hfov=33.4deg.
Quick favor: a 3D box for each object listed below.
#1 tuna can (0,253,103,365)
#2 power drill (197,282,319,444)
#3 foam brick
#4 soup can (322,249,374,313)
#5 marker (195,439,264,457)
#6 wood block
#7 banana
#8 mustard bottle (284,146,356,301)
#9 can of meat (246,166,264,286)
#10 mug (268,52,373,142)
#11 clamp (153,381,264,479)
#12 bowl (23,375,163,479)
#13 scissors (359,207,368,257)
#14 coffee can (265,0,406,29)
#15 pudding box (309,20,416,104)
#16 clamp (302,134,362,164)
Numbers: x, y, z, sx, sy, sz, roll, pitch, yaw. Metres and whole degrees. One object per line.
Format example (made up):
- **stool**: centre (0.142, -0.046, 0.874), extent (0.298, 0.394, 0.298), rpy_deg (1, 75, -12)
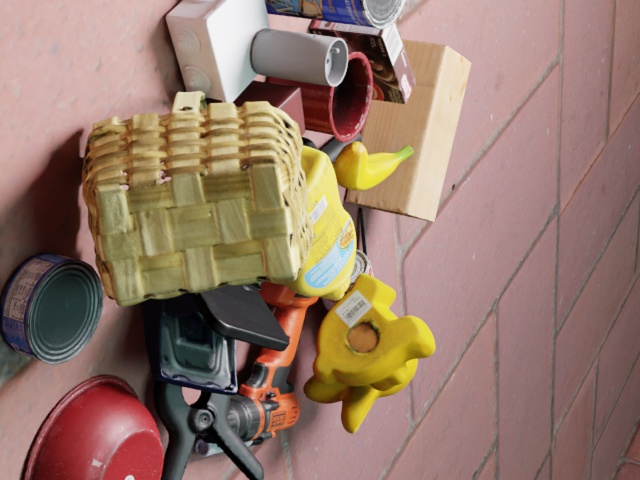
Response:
- **tuna can**: centre (-0.214, 0.054, 0.851), extent (0.086, 0.034, 0.086), rpy_deg (-35, 131, -52)
- **power drill**: centre (-0.063, 0.125, 1.145), extent (0.184, 0.057, 0.188), rpy_deg (6, 100, -66)
- **foam brick**: centre (-0.061, -0.117, 1.016), extent (0.051, 0.078, 0.053), rpy_deg (-51, 144, -42)
- **soup can**: centre (0.036, 0.068, 1.292), extent (0.068, 0.069, 0.102), rpy_deg (-55, 145, -36)
- **marker**: centre (-0.096, 0.221, 1.165), extent (0.121, 0.020, 0.020), rpy_deg (8, 95, -63)
- **wood block**: centre (0.110, -0.134, 1.316), extent (0.090, 0.091, 0.206), rpy_deg (11, 92, -63)
- **banana**: centre (0.047, -0.084, 1.180), extent (0.070, 0.037, 0.197), rpy_deg (-50, 169, 17)
- **mustard bottle**: centre (-0.007, 0.001, 1.063), extent (0.096, 0.058, 0.191), rpy_deg (-53, 145, -23)
- **can of meat**: centre (-0.067, -0.011, 1.075), extent (0.083, 0.058, 0.102), rpy_deg (-51, 144, -37)
- **mug**: centre (0.003, -0.151, 1.116), extent (0.117, 0.082, 0.093), rpy_deg (24, 81, -62)
- **clamp**: centre (-0.110, 0.177, 1.041), extent (0.120, 0.039, 0.171), rpy_deg (-1, 91, -39)
- **bowl**: centre (-0.188, 0.205, 0.946), extent (0.161, 0.055, 0.162), rpy_deg (-34, 131, -53)
- **scissors**: centre (0.064, 0.067, 1.360), extent (0.096, 0.016, 0.202), rpy_deg (-102, -175, -56)
- **coffee can**: centre (0.002, -0.257, 1.001), extent (0.102, 0.140, 0.103), rpy_deg (-35, 132, -52)
- **pudding box**: centre (0.048, -0.201, 1.170), extent (0.039, 0.090, 0.113), rpy_deg (-63, 149, -27)
- **clamp**: centre (-0.014, -0.050, 1.177), extent (0.209, 0.036, 0.164), rpy_deg (-1, 102, -66)
